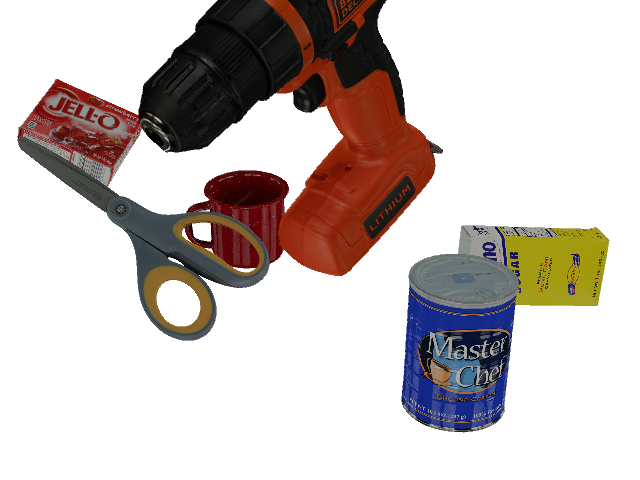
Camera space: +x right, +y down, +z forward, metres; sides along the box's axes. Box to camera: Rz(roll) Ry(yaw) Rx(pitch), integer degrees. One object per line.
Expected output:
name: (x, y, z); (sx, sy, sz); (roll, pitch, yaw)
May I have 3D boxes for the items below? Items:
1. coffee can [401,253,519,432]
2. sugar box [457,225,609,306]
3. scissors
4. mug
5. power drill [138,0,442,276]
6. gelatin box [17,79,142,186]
coffee can: (0.132, 0.097, 1.026); (0.103, 0.140, 0.103); (1, 25, -1)
sugar box: (0.256, 0.032, 1.306); (0.176, 0.093, 0.048); (0, 21, -10)
scissors: (-0.132, 0.001, 0.709); (0.202, 0.096, 0.016); (18, -15, 13)
mug: (-0.093, -0.020, 1.182); (0.117, 0.081, 0.093); (-9, 30, -16)
power drill: (-0.003, -0.066, 0.554); (0.057, 0.184, 0.187); (30, -26, 30)
gelatin box: (-0.213, -0.097, 0.950); (0.089, 0.073, 0.030); (25, -43, -3)
